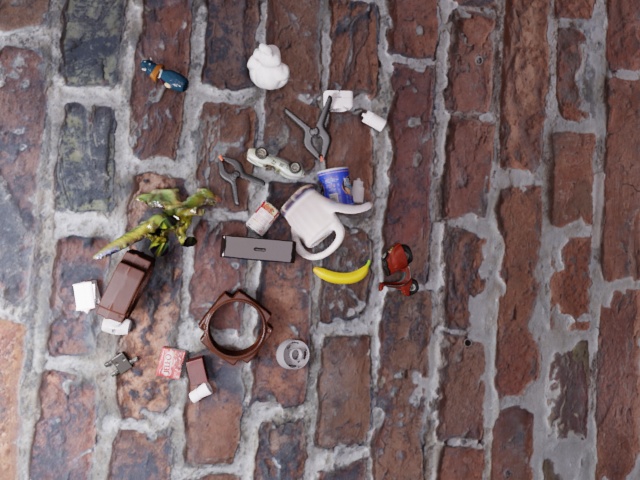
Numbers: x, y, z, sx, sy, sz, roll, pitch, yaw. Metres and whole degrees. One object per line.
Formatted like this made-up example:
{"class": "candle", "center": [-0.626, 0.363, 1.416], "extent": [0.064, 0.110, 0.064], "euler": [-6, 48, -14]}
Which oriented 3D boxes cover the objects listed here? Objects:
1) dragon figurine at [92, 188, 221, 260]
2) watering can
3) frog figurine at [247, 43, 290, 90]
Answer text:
{"class": "dragon figurine", "center": [-0.487, -0.073, 1.551], "extent": [0.413, 0.119, 0.247], "euler": [-16, 39, -24]}
{"class": "watering can", "center": [0.005, -0.081, 1.601], "extent": [0.105, 0.226, 0.341], "euler": [-26, -14, -50]}
{"class": "frog figurine", "center": [-0.160, -0.549, 1.636], "extent": [0.137, 0.123, 0.159], "euler": [26, -3, -7]}
